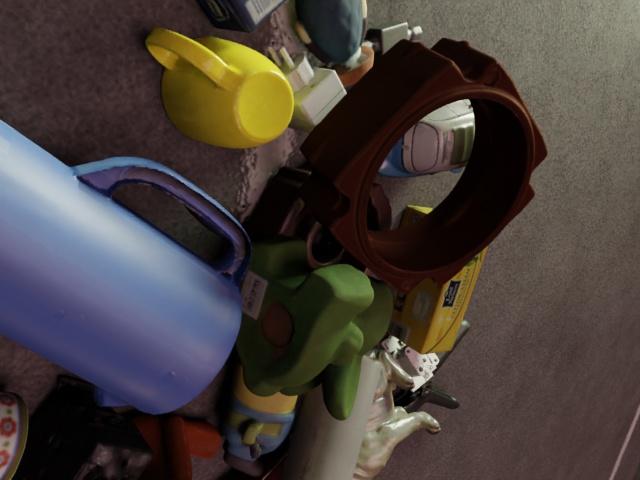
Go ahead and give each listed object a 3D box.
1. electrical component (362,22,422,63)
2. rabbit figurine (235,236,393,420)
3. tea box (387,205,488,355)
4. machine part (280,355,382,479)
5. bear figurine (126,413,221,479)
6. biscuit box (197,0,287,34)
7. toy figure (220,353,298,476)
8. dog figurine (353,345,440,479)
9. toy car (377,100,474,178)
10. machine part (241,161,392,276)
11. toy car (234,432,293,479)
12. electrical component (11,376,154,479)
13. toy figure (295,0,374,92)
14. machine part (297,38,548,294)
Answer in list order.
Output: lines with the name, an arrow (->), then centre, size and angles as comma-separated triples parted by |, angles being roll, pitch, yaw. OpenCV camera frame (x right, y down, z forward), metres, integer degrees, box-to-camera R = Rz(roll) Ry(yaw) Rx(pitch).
electrical component -> 0.074, -0.197, 0.575 | 0.094, 0.021, 0.063 | -29, 126, -29
rabbit figurine -> 0.014, 0.083, 0.499 | 0.170, 0.121, 0.159 | 4, 99, -51
tea box -> 0.141, 0.049, 0.695 | 0.068, 0.098, 0.169 | 5, 108, -42
machine part -> 0.012, 0.205, 0.593 | 0.079, 0.079, 0.243 | 31, 70, -45
bear figurine -> -0.126, 0.241, 0.481 | 0.120, 0.196, 0.131 | -55, 135, -11
biscuit box -> -0.018, -0.255, 0.439 | 0.202, 0.063, 0.059 | -47, 133, -14
toy figure -> -0.062, 0.162, 0.582 | 0.089, 0.082, 0.180 | 15, 102, -43
dog figurine -> 0.025, 0.231, 0.660 | 0.190, 0.172, 0.121 | -32, 171, -22
toy car -> 0.124, -0.120, 0.599 | 0.161, 0.103, 0.109 | -20, 120, -36
machine part -> -0.001, -0.002, 0.576 | 0.179, 0.056, 0.179 | -19, 120, -35
toy car -> -0.098, 0.309, 0.637 | 0.202, 0.053, 0.089 | -40, 137, -26
electrical component -> -0.201, 0.194, 0.438 | 0.058, 0.134, 0.115 | 34, 84, -45
toy figure -> 0.022, -0.182, 0.510 | 0.154, 0.064, 0.058 | 66, 29, -42
machine part -> 0.098, -0.061, 0.498 | 0.201, 0.087, 0.201 | -45, 129, 6
